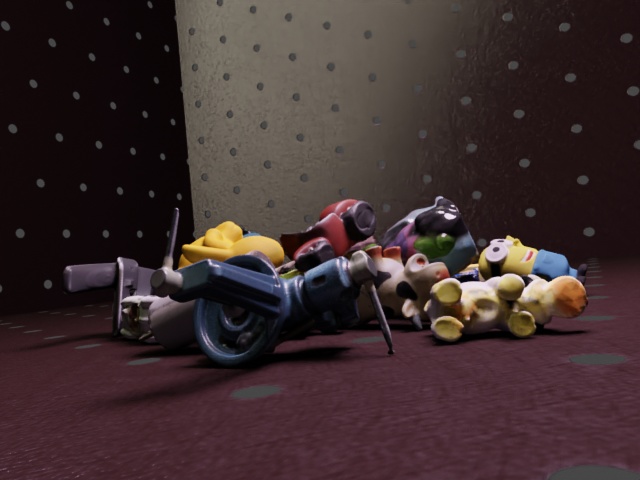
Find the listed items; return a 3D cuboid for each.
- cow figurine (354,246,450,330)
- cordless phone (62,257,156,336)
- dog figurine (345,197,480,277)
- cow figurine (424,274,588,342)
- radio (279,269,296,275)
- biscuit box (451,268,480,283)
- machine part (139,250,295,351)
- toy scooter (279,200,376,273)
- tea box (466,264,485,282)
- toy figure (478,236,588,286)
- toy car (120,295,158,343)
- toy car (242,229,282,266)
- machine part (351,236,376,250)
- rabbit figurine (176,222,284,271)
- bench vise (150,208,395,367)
[{"bbox_3d":[0.096,0.075,0.762,0.085,0.127,0.195,-1,-19,-47],"label":"cow figurine"},{"bbox_3d":[-0.391,0.107,0.978,0.089,0.146,0.184,6,2,21],"label":"cordless phone"},{"bbox_3d":[0.126,0.029,0.850,0.219,0.108,0.191,-28,5,9],"label":"dog figurine"},{"bbox_3d":[0.206,0.075,0.611,0.167,0.068,0.098,-5,-8,5],"label":"cow figurine"},{"bbox_3d":[-0.061,0.110,1.193,0.131,0.073,0.230,-17,8,-39],"label":"radio"},{"bbox_3d":[0.242,0.084,0.908,0.059,0.062,0.202,-8,-3,16],"label":"biscuit box"},{"bbox_3d":[-0.138,0.081,0.709,0.243,0.079,0.079,-28,-9,16],"label":"machine part"},{"bbox_3d":[-0.002,-0.003,0.859,0.135,0.075,0.184,-10,22,45],"label":"toy scooter"},{"bbox_3d":[0.363,0.077,1.071,0.170,0.068,0.098,-7,-3,22],"label":"tea box"},{"bbox_3d":[0.375,0.056,0.962,0.180,0.089,0.082,18,20,26],"label":"toy figure"},{"bbox_3d":[-0.286,0.129,0.887,0.056,0.073,0.202,0,-6,-35],"label":"toy car"},{"bbox_3d":[-0.133,0.040,1.175,0.103,0.109,0.162,17,-3,-23],"label":"toy car"},{"bbox_3d":[0.036,0.032,1.118,0.179,0.056,0.179,-8,5,1],"label":"machine part"},{"bbox_3d":[-0.138,0.029,0.819,0.173,0.121,0.162,-8,0,38],"label":"rabbit figurine"},{"bbox_3d":[-0.061,0.060,0.554,0.224,0.129,0.240,-15,-24,27],"label":"bench vise"}]
